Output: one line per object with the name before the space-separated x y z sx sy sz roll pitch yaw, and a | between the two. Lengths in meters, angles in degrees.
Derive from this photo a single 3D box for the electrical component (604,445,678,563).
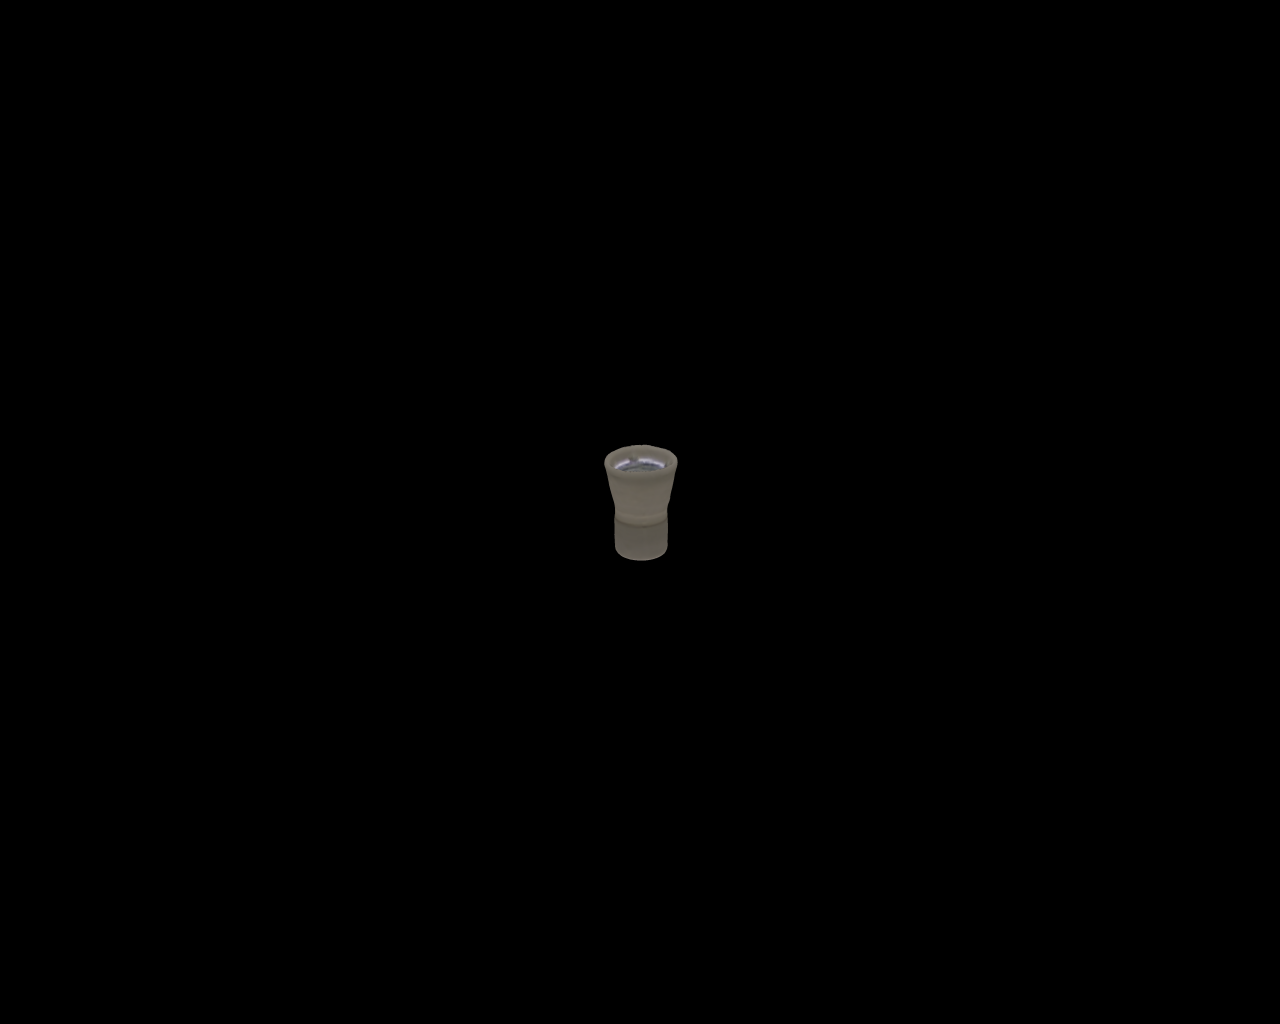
electrical component | 0.001 -0.003 0.650 0.044 0.065 0.044 0 24 0
